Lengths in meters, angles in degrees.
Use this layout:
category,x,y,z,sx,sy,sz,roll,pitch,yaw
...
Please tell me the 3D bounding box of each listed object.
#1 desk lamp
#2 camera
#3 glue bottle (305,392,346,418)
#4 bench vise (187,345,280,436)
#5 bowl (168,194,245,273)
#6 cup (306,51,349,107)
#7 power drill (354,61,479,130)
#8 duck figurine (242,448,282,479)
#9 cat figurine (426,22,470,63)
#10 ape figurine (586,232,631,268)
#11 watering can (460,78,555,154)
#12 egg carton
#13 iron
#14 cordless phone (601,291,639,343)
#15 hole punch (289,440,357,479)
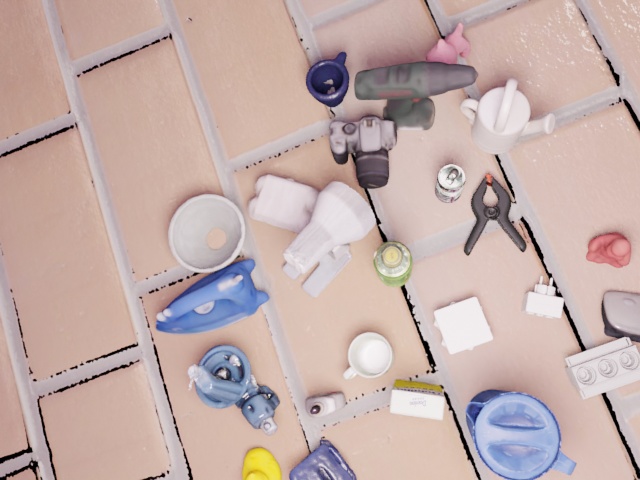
category,x,y,z,sx,sy,sz,roll,pitch,yaw
desk lamp,0.010,0.004,1.108,0.117,0.214,0.203,40,88,13
camera,0.090,-0.180,1.187,0.143,0.101,0.137,-3,80,8
glue bottle,0.003,0.312,1.075,0.078,0.173,0.037,-14,78,6
bench vise,-0.158,0.276,1.081,0.207,0.220,0.121,26,85,12
bowl,-0.230,-0.010,1.216,0.167,0.075,0.167,-1,80,8
cup,0.027,-0.337,1.227,0.091,0.095,0.118,28,85,12
power drill,0.186,-0.290,1.138,0.229,0.208,0.076,2,80,9
duck figurine,-0.120,0.462,1.111,0.077,0.086,0.104,-17,78,5
cat figurine,0.264,-0.391,1.191,0.067,0.118,0.128,31,86,12
ape figurine,0.560,0.018,1.090,0.076,0.092,0.077,-39,77,0
watering can,0.363,-0.245,1.112,0.172,0.194,0.101,-3,79,8
egg carton,-0.074,-0.077,1.208,0.150,0.069,0.107,16,83,11
iron,-0.242,0.128,1.159,0.258,0.141,0.118,-26,77,3
cordless phone,0.595,0.137,1.017,0.147,0.185,0.094,7,81,9
hole punch,0.006,0.452,1.092,0.101,0.091,0.108,-40,77,0
